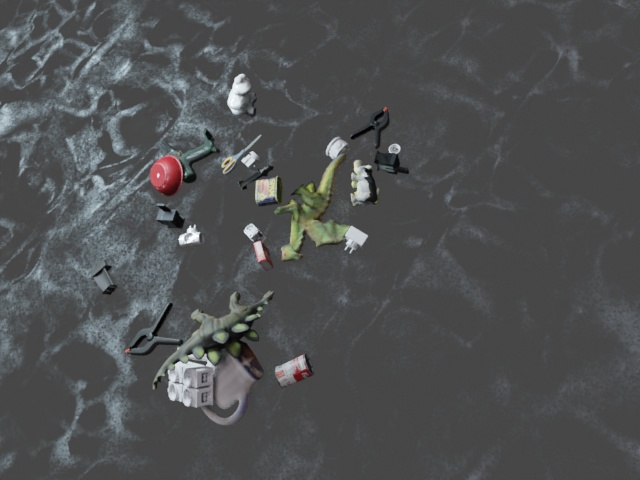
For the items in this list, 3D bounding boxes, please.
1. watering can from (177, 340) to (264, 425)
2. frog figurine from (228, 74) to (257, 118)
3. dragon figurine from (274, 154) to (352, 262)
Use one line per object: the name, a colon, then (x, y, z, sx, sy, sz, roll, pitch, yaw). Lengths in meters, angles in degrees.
watering can: (-0.310, 0.396, 1.598, 0.225, 0.102, 0.353, -42, 54, -2)
frog figurine: (-0.315, -0.568, 2.008, 0.123, 0.157, 0.139, 12, 70, 21)
dragon figurine: (0.005, -0.088, 1.749, 0.411, 0.121, 0.244, -42, 79, -4)
